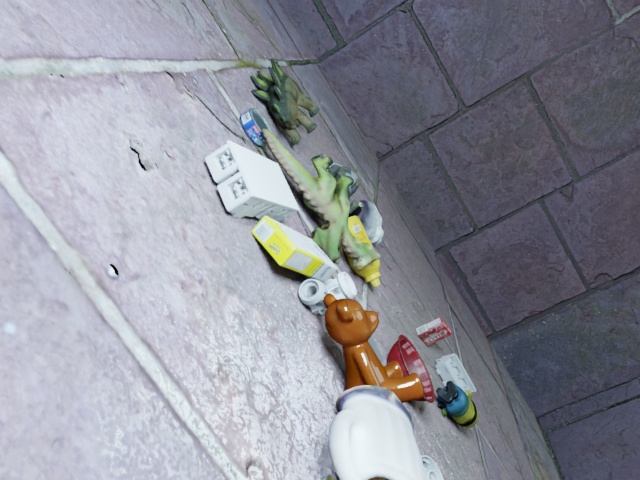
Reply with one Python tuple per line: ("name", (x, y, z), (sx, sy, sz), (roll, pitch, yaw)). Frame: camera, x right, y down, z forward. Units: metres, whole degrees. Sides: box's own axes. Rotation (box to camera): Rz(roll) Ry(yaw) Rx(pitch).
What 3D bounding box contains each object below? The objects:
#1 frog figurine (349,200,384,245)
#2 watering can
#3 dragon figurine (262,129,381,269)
("frog figurine", (0.141, -0.037, 1.480), (0.157, 0.122, 0.140), (33, 10, -36))
("watering can", (0.113, 0.356, 0.743), (0.343, 0.103, 0.229), (53, 17, -22))
("dragon figurine", (0.004, -0.059, 1.166), (0.405, 0.121, 0.249), (34, 38, -39))
